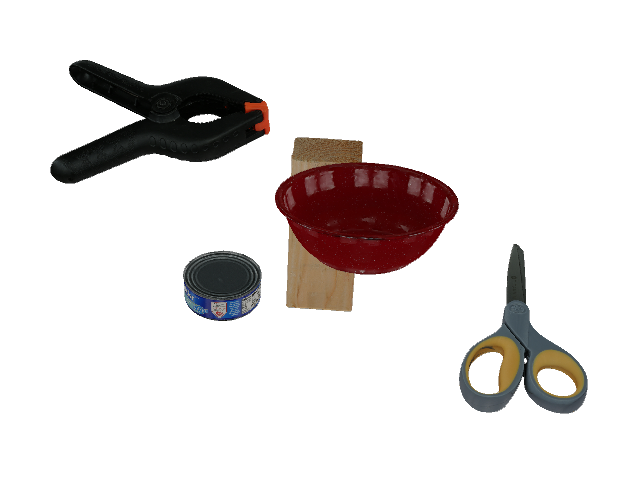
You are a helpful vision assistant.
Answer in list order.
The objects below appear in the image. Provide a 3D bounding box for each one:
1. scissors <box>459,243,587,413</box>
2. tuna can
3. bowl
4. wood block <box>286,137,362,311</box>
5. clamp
[{"bbox_3d":[0.162,0.065,0.790,0.096,0.016,0.201,16,36,19],"label":"scissors"},{"bbox_3d":[-0.108,0.050,1.175,0.086,0.034,0.086,2,36,-2],"label":"tuna can"},{"bbox_3d":[0.040,-0.014,0.946,0.162,0.055,0.162,1,26,-1],"label":"bowl"},{"bbox_3d":[0.004,-0.022,1.393,0.090,0.206,0.091,4,25,1],"label":"wood block"},{"bbox_3d":[-0.128,-0.103,0.846,0.171,0.120,0.039,-6,-30,-6],"label":"clamp"}]
